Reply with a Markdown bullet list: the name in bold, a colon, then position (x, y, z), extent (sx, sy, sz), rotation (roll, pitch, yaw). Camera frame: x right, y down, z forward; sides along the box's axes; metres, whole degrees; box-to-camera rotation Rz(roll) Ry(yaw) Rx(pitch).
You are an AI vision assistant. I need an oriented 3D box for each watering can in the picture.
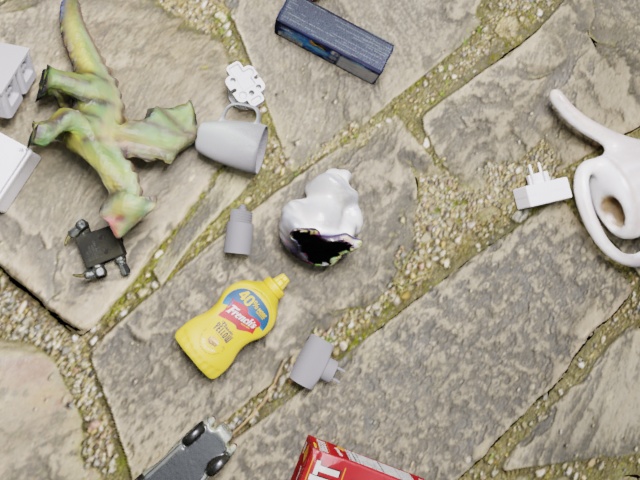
- **watering can**: position (0.551, -0.129, 0.927), extent (0.225, 0.103, 0.348), rotation (-17, 87, -11)

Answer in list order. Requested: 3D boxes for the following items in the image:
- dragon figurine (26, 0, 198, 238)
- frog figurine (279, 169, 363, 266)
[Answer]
- **dragon figurine**: position (-0.314, -0.203, 0.814), extent (0.242, 0.120, 0.418), rotation (12, 64, -28)
- **frog figurine**: position (0.003, -0.043, 0.851), extent (0.137, 0.119, 0.163), rotation (0, 49, -1)
